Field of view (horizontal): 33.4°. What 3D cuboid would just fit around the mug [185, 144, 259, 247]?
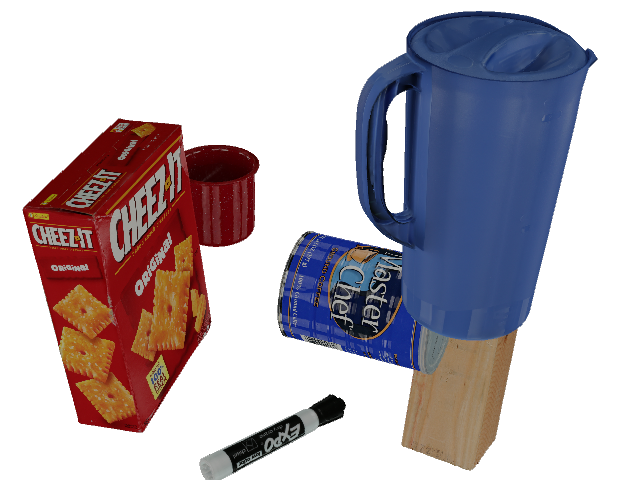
[{"bbox_3d":[-0.123,-0.044,1.139,0.117,0.081,0.093,-11,33,-19],"label":"mug"}]

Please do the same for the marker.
[{"bbox_3d":[-0.031,0.138,0.754,0.120,0.020,0.020,-21,12,-34],"label":"marker"}]

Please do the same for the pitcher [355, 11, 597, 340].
[{"bbox_3d":[0.114,-0.044,0.827,0.149,0.243,0.144,14,34,18],"label":"pitcher"}]

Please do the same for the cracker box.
[{"bbox_3d":[-0.161,0.028,0.907,0.072,0.214,0.164,6,33,16],"label":"cracker box"}]

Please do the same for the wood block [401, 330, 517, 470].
[{"bbox_3d":[0.162,0.139,1.206,0.090,0.206,0.090,16,22,23],"label":"wood block"}]

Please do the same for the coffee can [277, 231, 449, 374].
[{"bbox_3d":[0.045,0.055,0.970,0.140,0.103,0.102,13,4,19],"label":"coffee can"}]
